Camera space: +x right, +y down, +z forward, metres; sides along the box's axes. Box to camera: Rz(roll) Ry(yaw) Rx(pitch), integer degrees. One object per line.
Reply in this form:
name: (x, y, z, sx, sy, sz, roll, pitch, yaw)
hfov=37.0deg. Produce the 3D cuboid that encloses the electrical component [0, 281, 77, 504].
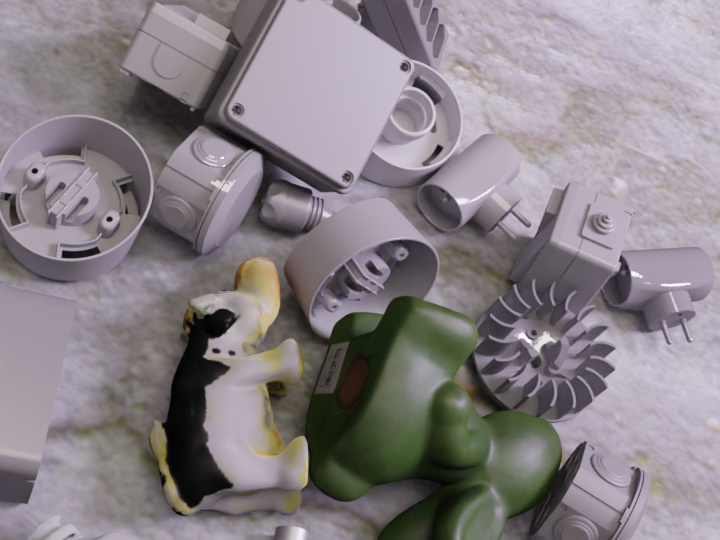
electrical component: (-0.210, 0.072, 0.632, 0.057, 0.078, 0.113, 14, 59, -15)

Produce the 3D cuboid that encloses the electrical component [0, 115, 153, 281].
electrical component: (-0.190, -0.045, 0.710, 0.099, 0.064, 0.099, 8, 60, -15)

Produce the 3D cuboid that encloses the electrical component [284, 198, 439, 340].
electrical component: (0.000, 0.000, 0.735, 0.099, 0.099, 0.064, -24, 67, -28)

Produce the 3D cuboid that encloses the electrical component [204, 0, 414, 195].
electrical component: (-0.035, -0.124, 0.752, 0.109, 0.056, 0.108, 30, 82, -21)

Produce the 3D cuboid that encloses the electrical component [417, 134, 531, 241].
electrical component: (0.097, -0.055, 0.827, 0.079, 0.044, 0.077, 45, 58, 8)

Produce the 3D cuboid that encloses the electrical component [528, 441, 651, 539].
electrical component: (0.152, 0.158, 0.711, 0.051, 0.080, 0.080, 32, 57, 5)

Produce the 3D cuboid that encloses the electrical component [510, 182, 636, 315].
electrical component: (0.157, -0.018, 0.796, 0.061, 0.096, 0.061, 24, 58, 1)

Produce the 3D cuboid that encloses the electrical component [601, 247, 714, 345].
electrical component: (0.235, 0.021, 0.834, 0.077, 0.044, 0.079, -3, 64, -21)

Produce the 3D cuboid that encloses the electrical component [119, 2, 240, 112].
electrical component: (-0.124, -0.154, 0.777, 0.062, 0.096, 0.061, 29, 97, -2)

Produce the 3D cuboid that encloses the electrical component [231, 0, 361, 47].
electrical component: (-0.049, -0.184, 0.826, 0.099, 0.064, 0.099, 18, 27, -10)

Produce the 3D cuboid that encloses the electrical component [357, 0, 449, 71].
electrical component: (0.021, -0.202, 0.868, 0.076, 0.083, 0.047, 1, 54, 26)

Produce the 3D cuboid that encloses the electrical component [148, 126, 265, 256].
electrical component: (-0.104, -0.054, 0.736, 0.051, 0.080, 0.080, 30, 57, 3)

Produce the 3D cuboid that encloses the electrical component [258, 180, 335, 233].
electrical component: (-0.041, -0.043, 0.778, 0.061, 0.035, 0.035, 16, 59, -13)

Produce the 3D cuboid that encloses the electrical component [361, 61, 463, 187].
electrical component: (0.029, -0.114, 0.838, 0.099, 0.064, 0.099, 5, 75, -18)
